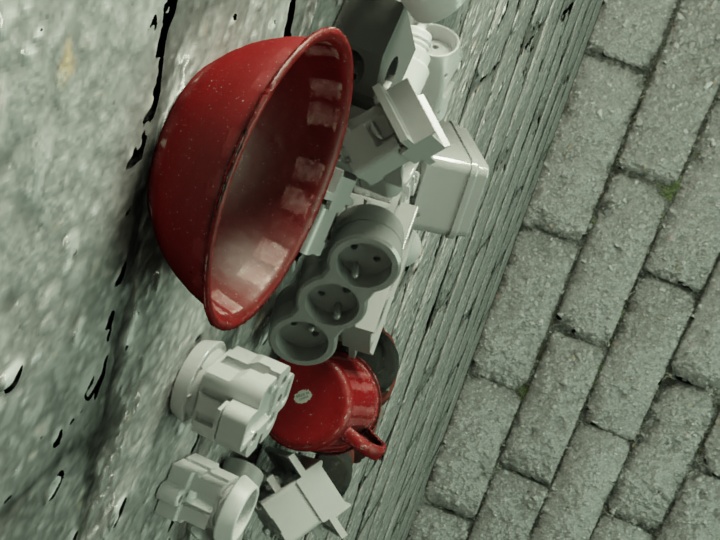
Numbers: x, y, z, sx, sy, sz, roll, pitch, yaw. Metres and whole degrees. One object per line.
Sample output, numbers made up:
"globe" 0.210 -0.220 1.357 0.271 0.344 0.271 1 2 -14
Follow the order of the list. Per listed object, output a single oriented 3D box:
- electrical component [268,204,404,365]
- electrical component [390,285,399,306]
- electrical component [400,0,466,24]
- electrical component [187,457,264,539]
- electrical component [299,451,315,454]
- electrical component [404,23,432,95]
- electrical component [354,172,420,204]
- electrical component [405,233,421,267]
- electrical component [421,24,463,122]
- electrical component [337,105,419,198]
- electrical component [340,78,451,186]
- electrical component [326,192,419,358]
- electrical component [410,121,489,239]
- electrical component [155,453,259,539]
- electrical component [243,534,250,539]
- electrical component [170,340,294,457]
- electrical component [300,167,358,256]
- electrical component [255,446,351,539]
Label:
"electrical component" -0.017 0.002 0.796 0.138 0.052 0.073 -51 -161 34
"electrical component" 0.019 0.019 1.093 0.062 0.043 0.043 -25 136 -75
"electrical component" 0.028 -0.204 0.667 0.077 0.043 0.079 45 20 -42
"electrical component" -0.102 0.181 0.843 0.044 0.044 0.065 97 14 -54
"electrical component" -0.049 0.129 0.983 0.079 0.043 0.077 -23 134 -75
"electrical component" 0.035 -0.160 0.834 0.040 0.040 0.078 58 55 -76
"electrical component" 0.023 -0.076 0.923 0.040 0.046 0.040 22 90 -79
"electrical component" 0.033 -0.023 1.087 0.044 0.044 0.065 -70 164 9
"electrical component" 0.065 -0.179 0.930 0.077 0.043 0.079 98 17 -50
"electrical component" 0.015 -0.098 0.808 0.095 0.059 0.053 84 30 -67
"electrical component" 0.019 -0.089 0.716 0.064 0.042 0.081 -30 167 12
"electrical component" 0.000 0.000 0.889 0.078 0.063 0.121 91 17 -61
"electrical component" 0.071 -0.087 0.986 0.113 0.057 0.078 -104 -152 -61
"electrical component" -0.104 0.158 0.748 0.066 0.055 0.048 1 111 -78
"electrical component" -0.113 0.249 0.911 0.066 0.048 0.055 -61 175 -31
"electrical component" -0.084 0.079 0.686 0.078 0.057 0.058 -43 153 -65
"electrical component" -0.036 -0.043 0.717 0.063 0.042 0.081 -67 168 4
"electrical component" -0.059 0.193 0.911 0.063 0.078 0.121 -34 -177 -16
